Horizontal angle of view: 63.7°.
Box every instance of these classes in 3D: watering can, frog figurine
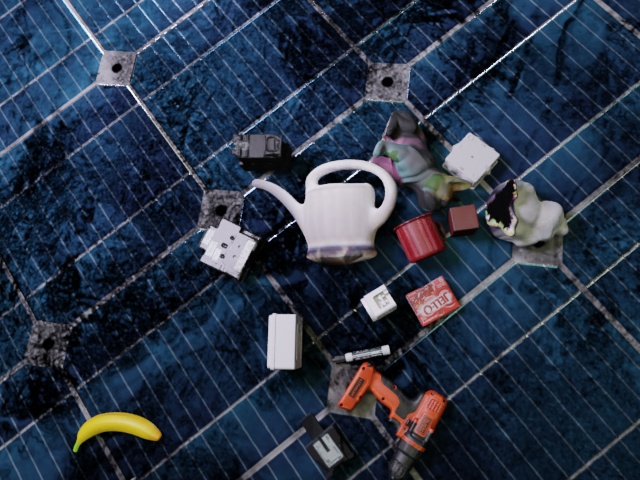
[{"bbox_3d":[0.003,-0.056,1.122,0.347,0.103,0.226,-4,82,26],"label":"watering can"},{"bbox_3d":[0.431,-0.054,1.074,0.159,0.121,0.140,8,66,-27],"label":"frog figurine"}]
